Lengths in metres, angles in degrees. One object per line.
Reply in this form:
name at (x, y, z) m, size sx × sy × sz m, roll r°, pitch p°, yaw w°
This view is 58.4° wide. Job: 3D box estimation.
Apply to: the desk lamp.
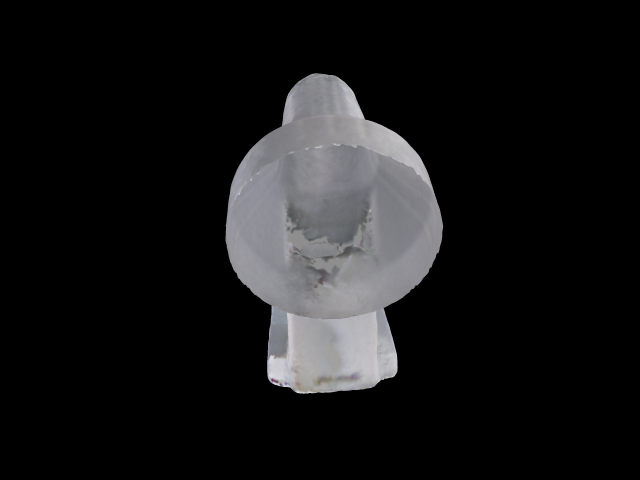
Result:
desk lamp at (0.004, 0.001, 0.400) m, size 0.118 × 0.214 × 0.203 m, roll -1°, pitch 23°, yaw -3°
